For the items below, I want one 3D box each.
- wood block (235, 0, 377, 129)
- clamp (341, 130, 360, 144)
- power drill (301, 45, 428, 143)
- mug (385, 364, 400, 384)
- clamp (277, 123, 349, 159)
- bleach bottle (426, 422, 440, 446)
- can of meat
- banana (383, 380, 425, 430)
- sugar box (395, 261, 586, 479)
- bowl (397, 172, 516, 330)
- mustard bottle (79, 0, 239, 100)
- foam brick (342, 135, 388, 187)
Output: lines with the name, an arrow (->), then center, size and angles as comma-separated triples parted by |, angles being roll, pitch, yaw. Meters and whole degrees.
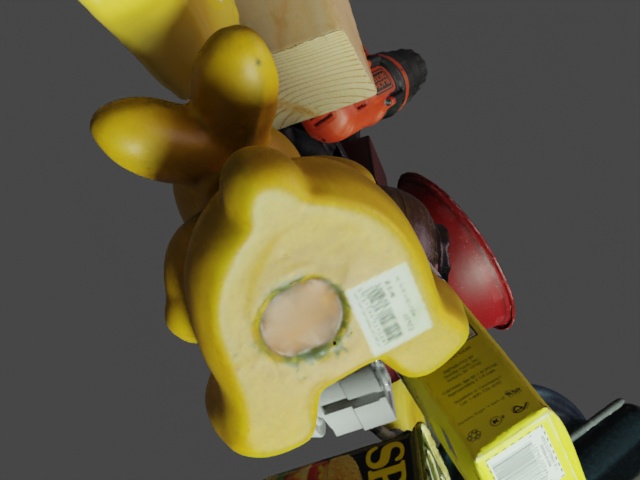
wood block -> -0.043, -0.179, 0.649 | 0.090, 0.090, 0.206 | 48, 26, -68
clamp -> 0.009, -0.137, 1.060 | 0.210, 0.036, 0.164 | 53, 18, -63
power drill -> 0.004, -0.175, 0.846 | 0.187, 0.057, 0.184 | 55, 32, -2
mug -> 0.024, 0.031, 0.673 | 0.081, 0.093, 0.117 | 67, 28, -45
clamp -> -0.011, -0.090, 0.875 | 0.171, 0.039, 0.120 | 47, 30, -58
bleach bottle -> 0.083, 0.096, 0.867 | 0.251, 0.068, 0.103 | 60, -13, -5
can of meat -> 0.020, 0.140, 0.483 | 0.102, 0.084, 0.057 | -91, 159, -59
banana -> 0.076, 0.157, 0.820 | 0.070, 0.037, 0.198 | 17, -50, 57
sugar box -> 0.068, 0.071, 0.528 | 0.093, 0.048, 0.176 | 63, -6, -34
bowl -> 0.095, 0.023, 0.916 | 0.162, 0.055, 0.162 | 53, -12, 17
mustard bottle -> -0.096, -0.139, 0.474 | 0.191, 0.058, 0.096 | 43, 27, -69
foam brick -> 0.033, -0.050, 0.994 | 0.078, 0.051, 0.053 | -95, 163, -54
